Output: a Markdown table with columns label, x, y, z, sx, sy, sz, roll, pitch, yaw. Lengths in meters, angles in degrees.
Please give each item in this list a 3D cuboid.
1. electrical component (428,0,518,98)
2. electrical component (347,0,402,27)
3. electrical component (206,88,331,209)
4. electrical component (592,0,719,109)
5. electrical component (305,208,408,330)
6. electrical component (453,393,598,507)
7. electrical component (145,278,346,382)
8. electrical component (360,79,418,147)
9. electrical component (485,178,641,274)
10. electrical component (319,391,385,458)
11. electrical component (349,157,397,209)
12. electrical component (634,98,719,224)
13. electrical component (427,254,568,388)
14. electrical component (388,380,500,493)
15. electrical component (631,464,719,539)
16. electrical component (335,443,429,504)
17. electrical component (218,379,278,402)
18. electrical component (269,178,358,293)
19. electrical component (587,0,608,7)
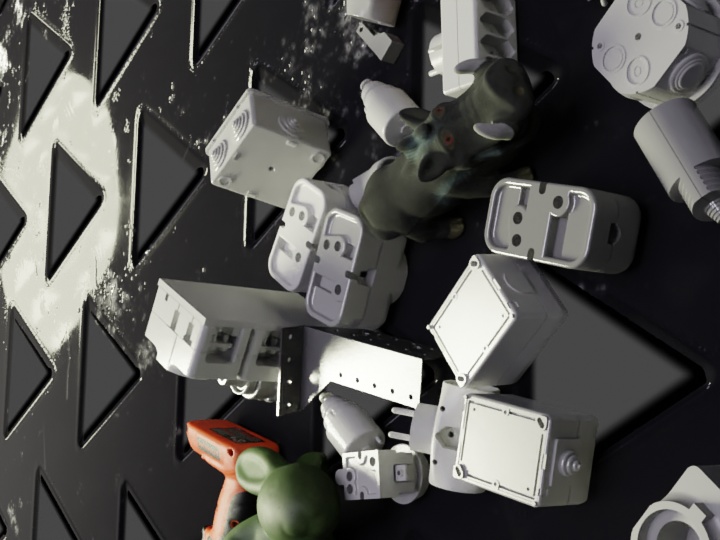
| label | x | y | z | sx | sy | sz | roll | pitch | yaw |
| --- | --- | --- | --- | --- | --- | --- | --- | --- | --- |
| electrical component | 0.080 | -0.172 | 0.843 | 0.076 | 0.047 | 0.083 | -12 | 76 | 50 |
| electrical component | 0.009 | -0.259 | 0.946 | 0.079 | 0.043 | 0.077 | 27 | 105 | 50 |
| electrical component | -0.084 | -0.109 | 0.998 | 0.099 | 0.100 | 0.048 | -47 | 38 | 36 |
| electrical component | 0.195 | -0.145 | 0.695 | 0.080 | 0.051 | 0.080 | -10 | 78 | 50 |
| electrical component | 0.000 | 0.000 | 0.907 | 0.054 | 0.059 | 0.095 | 26 | 105 | 50 |
| electrical component | 0.121 | 0.124 | 0.740 | 0.096 | 0.061 | 0.061 | 9 | 92 | 51 |
| electrical component | -0.101 | 0.059 | 0.951 | 0.089 | 0.150 | 0.061 | 33 | 109 | 48 |
| electrical component | 0.023 | -0.137 | 0.914 | 0.078 | 0.040 | 0.040 | 54 | 125 | 40 |
| electrical component | 0.141 | -0.030 | 0.738 | 0.095 | 0.059 | 0.053 | 15 | 96 | 51 |
| electrical component | -0.011 | 0.132 | 0.918 | 0.078 | 0.040 | 0.040 | 47 | 121 | 43 |
| electrical component | 0.017 | -0.071 | 0.913 | 0.046 | 0.040 | 0.040 | -22 | 68 | 53 |
| electrical component | 0.209 | -0.063 | 0.672 | 0.043 | 0.043 | 0.081 | -47 | 51 | 37 |
| electrical component | 0.099 | 0.041 | 0.784 | 0.096 | 0.061 | 0.061 | -60 | 44 | 37 |
| electrical component | 0.061 | 0.121 | 0.811 | 0.079 | 0.043 | 0.077 | 9 | 92 | 14 |
| electrical component | 0.193 | 0.218 | 0.638 | 0.105 | 0.060 | 0.186 | 51 | 123 | 42 |
| electrical component | 0.022 | 0.163 | 0.860 | 0.066 | 0.055 | 0.048 | -17 | 72 | 49 |
| electrical component | -0.104 | 0.101 | 1.019 | 0.048 | 0.062 | 0.048 | -10 | 78 | 50 |
| electrical component | -0.033 | -0.028 | 0.952 | 0.054 | 0.059 | 0.095 | 38 | 114 | 47 |
| electrical component | 0.157 | -0.218 | 0.748 | 0.138 | 0.052 | 0.073 | 47 | 165 | 55 |
